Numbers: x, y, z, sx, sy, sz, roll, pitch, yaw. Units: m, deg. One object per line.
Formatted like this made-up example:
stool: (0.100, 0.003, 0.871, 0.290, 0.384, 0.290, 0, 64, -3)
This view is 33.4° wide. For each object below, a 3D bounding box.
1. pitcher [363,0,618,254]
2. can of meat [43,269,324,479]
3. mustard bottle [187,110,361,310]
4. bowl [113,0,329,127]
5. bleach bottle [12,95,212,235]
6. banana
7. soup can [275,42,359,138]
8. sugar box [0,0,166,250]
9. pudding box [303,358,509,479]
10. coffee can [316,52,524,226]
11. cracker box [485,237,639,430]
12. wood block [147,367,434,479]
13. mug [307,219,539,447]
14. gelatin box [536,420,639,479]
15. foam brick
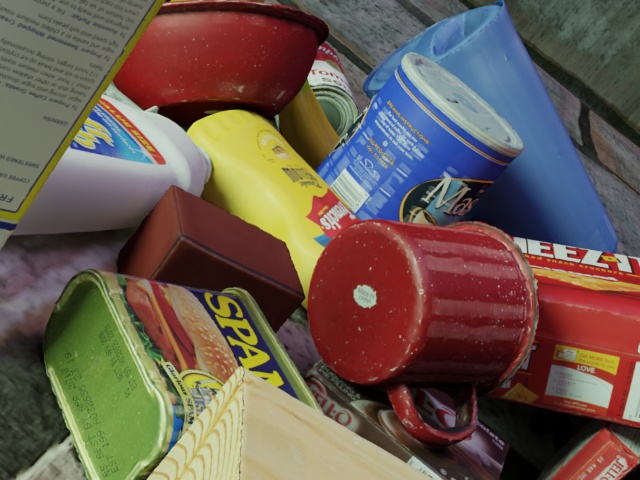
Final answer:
pitcher: (0.144, -0.063, 0.898, 0.242, 0.149, 0.145, 56, 15, -17)
can of meat: (-0.059, 0.061, 0.445, 0.083, 0.057, 0.102, 14, 32, -44)
mustard bottle: (-0.004, 0.000, 0.665, 0.192, 0.058, 0.096, 46, 21, 17)
bowl: (-0.073, -0.110, 0.711, 0.161, 0.162, 0.055, 4, 82, -58)
bleach bottle: (-0.138, -0.048, 0.533, 0.103, 0.068, 0.250, 47, 19, 18)
banana: (0.030, -0.050, 0.825, 0.198, 0.070, 0.037, 46, 61, -6)
soup can: (-0.008, -0.122, 0.902, 0.068, 0.069, 0.102, 30, 23, -25)
sugar box: (-0.134, -0.045, 0.362, 0.093, 0.176, 0.048, 19, 30, -44)
pudding box: (0.041, 0.100, 0.559, 0.113, 0.039, 0.090, 41, 21, 5)
coffee can: (0.057, -0.044, 0.744, 0.102, 0.140, 0.103, 34, 21, -15)
cracker box: (0.157, 0.050, 0.687, 0.164, 0.072, 0.213, 11, 11, 7)
wood block: (0.032, 0.146, 0.372, 0.206, 0.091, 0.090, 33, 21, -17)
mug: (0.050, 0.044, 0.531, 0.081, 0.093, 0.117, 7, 70, -43)
gelatin box: (0.165, 0.136, 0.649, 0.030, 0.073, 0.089, 44, 20, 11)
foam brick: (-0.057, 0.018, 0.545, 0.078, 0.053, 0.051, 28, 23, -31)
